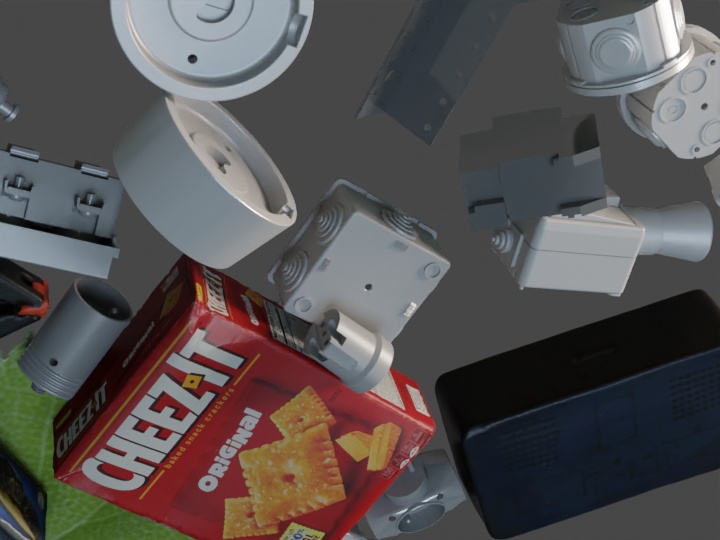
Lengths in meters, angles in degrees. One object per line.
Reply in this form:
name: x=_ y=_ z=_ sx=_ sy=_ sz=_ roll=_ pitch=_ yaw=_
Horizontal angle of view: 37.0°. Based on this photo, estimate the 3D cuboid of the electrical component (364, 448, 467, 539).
electrical component: x=0.036 y=0.165 z=0.826 sx=0.077 sy=0.044 sz=0.079 roll=-25 pitch=143 yaw=-1

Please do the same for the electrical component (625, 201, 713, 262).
electrical component: x=0.213 y=-0.028 z=0.771 sx=0.065 sy=0.044 sz=0.044 roll=0 pitch=120 yaw=-11

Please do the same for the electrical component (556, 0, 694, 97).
electrical component: x=0.161 y=-0.144 z=0.662 sx=0.080 sy=0.080 sz=0.051 roll=-23 pitch=119 yaw=-2

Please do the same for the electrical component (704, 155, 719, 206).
electrical component: x=0.309 y=-0.052 z=0.769 sx=0.121 sy=0.078 sz=0.063 roll=26 pitch=132 yaw=-28

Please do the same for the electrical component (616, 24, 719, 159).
electrical component: x=0.215 y=-0.117 z=0.710 sx=0.080 sy=0.051 sz=0.080 roll=-7 pitch=122 yaw=-12

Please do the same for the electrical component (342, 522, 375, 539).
electrical component: x=-0.014 y=0.236 z=0.855 sx=0.057 sy=0.058 sz=0.078 roll=28 pitch=109 yaw=-25

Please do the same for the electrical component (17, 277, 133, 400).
electrical component: x=-0.188 y=0.049 z=0.697 sx=0.043 sy=0.043 sz=0.081 roll=30 pitch=108 yaw=-29

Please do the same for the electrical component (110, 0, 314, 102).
electrical component: x=-0.084 y=-0.154 z=0.593 sx=0.108 sy=0.060 sz=0.108 roll=-7 pitch=122 yaw=-12

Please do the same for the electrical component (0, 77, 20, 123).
electrical component: x=-0.223 y=-0.109 z=0.592 sx=0.040 sy=0.040 sz=0.078 roll=-44 pitch=122 yaw=12

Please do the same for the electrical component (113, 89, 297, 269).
electrical component: x=-0.096 y=-0.050 z=0.629 sx=0.060 sy=0.108 sz=0.108 roll=-39 pitch=123 yaw=16

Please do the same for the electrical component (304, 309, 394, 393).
electrical component: x=-0.008 y=0.052 z=0.695 sx=0.046 sy=0.040 sz=0.040 roll=37 pitch=105 yaw=-26

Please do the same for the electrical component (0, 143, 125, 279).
electrical component: x=-0.203 y=-0.041 z=0.625 sx=0.121 sy=0.079 sz=0.063 roll=13 pitch=93 yaw=-23

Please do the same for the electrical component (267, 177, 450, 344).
electrical component: x=0.000 y=0.000 z=0.720 sx=0.100 sy=0.048 sz=0.099 roll=28 pitch=109 yaw=-28

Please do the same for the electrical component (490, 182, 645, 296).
electrical component: x=0.136 y=-0.026 z=0.736 sx=0.096 sy=0.061 sz=0.061 roll=4 pitch=119 yaw=-19
